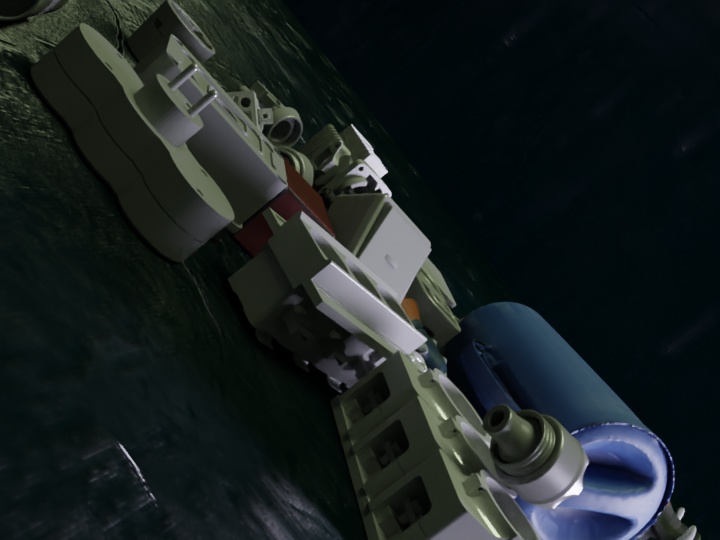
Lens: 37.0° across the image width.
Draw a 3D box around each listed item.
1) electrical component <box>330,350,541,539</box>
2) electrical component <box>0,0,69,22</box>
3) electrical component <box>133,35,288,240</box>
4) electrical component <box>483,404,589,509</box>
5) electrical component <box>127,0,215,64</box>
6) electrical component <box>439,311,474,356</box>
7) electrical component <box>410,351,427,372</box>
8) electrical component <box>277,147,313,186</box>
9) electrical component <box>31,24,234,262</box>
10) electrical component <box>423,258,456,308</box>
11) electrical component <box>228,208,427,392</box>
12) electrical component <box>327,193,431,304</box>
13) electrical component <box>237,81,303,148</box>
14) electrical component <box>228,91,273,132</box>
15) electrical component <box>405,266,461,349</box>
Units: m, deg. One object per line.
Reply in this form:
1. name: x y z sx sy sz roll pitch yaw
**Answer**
1. electrical component: 0.045 0.120 0.594 0.089 0.062 0.150 47 10 -26
2. electrical component: -0.203 -0.179 0.606 0.079 0.044 0.077 48 10 -14
3. electrical component: -0.104 -0.083 0.676 0.113 0.057 0.078 48 10 -21
4. electrical component: 0.089 0.094 0.565 0.062 0.043 0.043 44 11 -31
5. electrical component: -0.151 -0.178 0.852 0.055 0.047 0.055 50 9 -11
6. electrical component: 0.091 0.064 1.041 0.043 0.062 0.043 50 9 -11
7. electrical component: 0.026 0.085 0.703 0.048 0.048 0.062 43 19 -42
8. electrical component: -0.066 -0.083 0.908 0.043 0.043 0.062 54 10 14
9. electrical component: -0.110 -0.080 0.578 0.138 0.074 0.052 53 9 12
10. electrical component: 0.046 0.004 1.099 0.099 0.048 0.099 48 9 -21
11. electrical component: -0.020 0.024 0.650 0.121 0.063 0.078 40 14 -51
12. electrical component: 0.000 0.000 0.761 0.061 0.096 0.061 2 -35 47
13. electrical component: -0.088 -0.147 1.054 0.055 0.048 0.066 48 6 34
14. electrical component: -0.101 -0.116 0.839 0.055 0.066 0.048 -107 -168 -88
15. electrical component: 0.038 0.034 0.910 0.053 0.059 0.095 46 10 -29
